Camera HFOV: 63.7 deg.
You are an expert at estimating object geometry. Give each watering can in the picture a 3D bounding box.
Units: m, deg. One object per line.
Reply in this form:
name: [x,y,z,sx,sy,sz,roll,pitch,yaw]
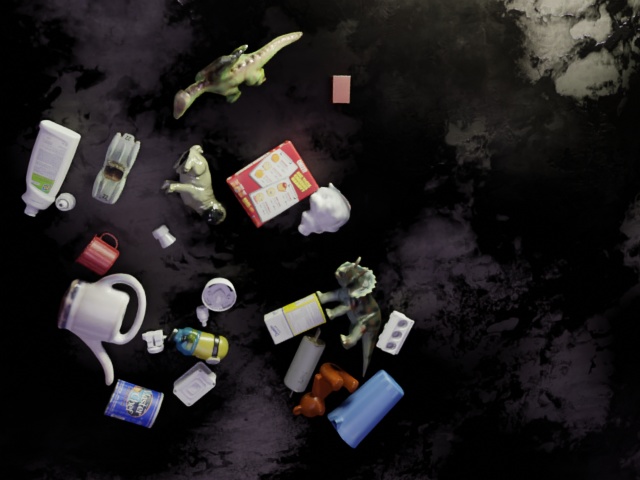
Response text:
watering can: [-0.634,0.245,1.466,0.223,0.105,0.345,21,100,-14]

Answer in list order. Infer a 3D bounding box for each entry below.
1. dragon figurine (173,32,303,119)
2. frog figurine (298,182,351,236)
dragon figurine: [-0.212,-0.445,1.328,0.410,0.245,0.121,-36,103,1]
frog figurine: [0.005,-0.076,1.515,0.160,0.124,0.134,-36,127,-13]
